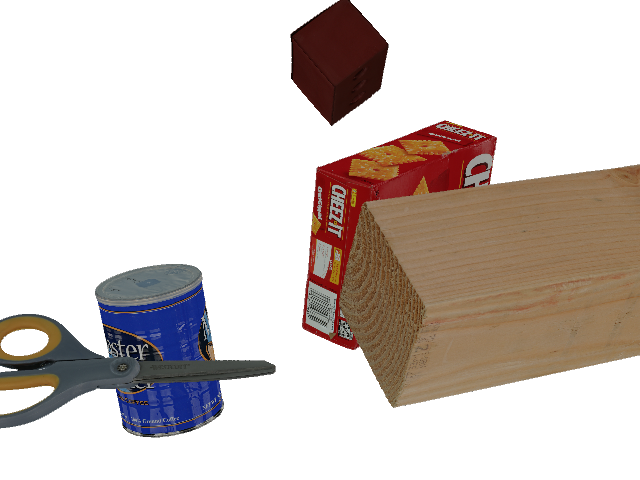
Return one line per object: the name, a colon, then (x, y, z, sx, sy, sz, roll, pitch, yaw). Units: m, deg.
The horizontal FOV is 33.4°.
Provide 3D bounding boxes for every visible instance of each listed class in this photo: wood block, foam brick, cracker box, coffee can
wood block: (0.127, 0.024, 0.655, 0.205, 0.090, 0.091, -8, 45, -21)
foam brick: (0.013, -0.132, 0.794, 0.053, 0.051, 0.078, -37, -12, -10)
cracker box: (0.079, -0.010, 1.015, 0.072, 0.164, 0.213, 23, 30, 34)
coffee can: (-0.155, 0.105, 1.036, 0.103, 0.140, 0.103, -7, 16, 2)

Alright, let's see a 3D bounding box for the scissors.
scissors: (-0.136, 0.073, 0.691, 0.201, 0.016, 0.096, -13, 44, -7)
